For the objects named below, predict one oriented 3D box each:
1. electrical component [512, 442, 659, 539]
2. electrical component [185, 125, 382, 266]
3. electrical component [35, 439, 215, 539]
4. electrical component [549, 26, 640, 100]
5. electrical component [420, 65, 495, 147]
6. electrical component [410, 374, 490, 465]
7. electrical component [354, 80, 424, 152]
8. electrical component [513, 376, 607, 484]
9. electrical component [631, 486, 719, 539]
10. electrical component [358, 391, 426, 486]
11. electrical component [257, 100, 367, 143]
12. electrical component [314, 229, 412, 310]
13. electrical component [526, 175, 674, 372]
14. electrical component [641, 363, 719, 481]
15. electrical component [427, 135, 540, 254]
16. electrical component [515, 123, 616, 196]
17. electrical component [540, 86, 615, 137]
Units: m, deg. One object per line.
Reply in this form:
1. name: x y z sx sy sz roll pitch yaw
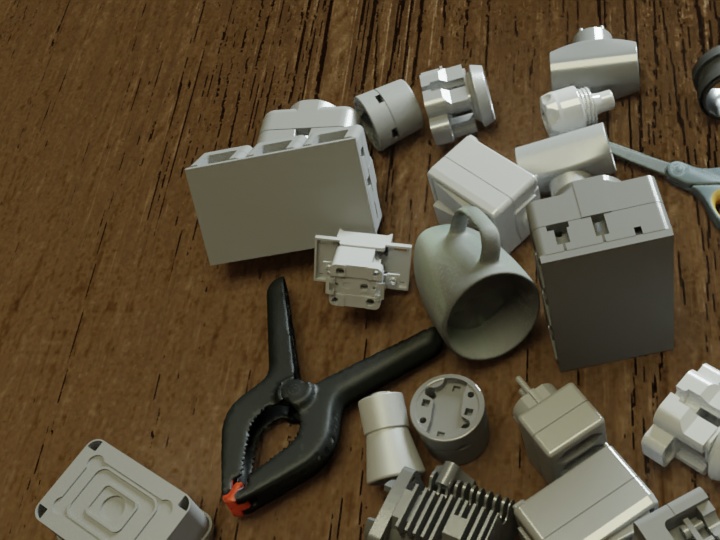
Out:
1. electrical component: 0.150 0.175 0.721 0.096 0.061 0.061 -32 52 -8
2. electrical component: -0.064 -0.066 0.938 0.150 0.089 0.061 -9 18 10
3. electrical component: -0.175 0.190 0.810 0.113 0.057 0.078 24 65 30
4. electrical component: 0.214 -0.194 0.984 0.077 0.043 0.079 -4 54 14
5. electrical component: 0.090 -0.154 0.984 0.057 0.058 0.078 -14 52 10
6. electrical component: 0.069 0.113 0.800 0.055 0.047 0.055 -8 53 11
7. electrical component: 0.027 -0.145 0.997 0.047 0.055 0.055 -26 52 -7
8. electrical component: 0.136 0.108 0.772 0.047 0.065 0.076 -32 52 -7
9. electrical component: 0.204 0.186 0.679 0.056 0.089 0.050 -27 52 -4
10. electrical component: 0.021 0.123 0.797 0.044 0.044 0.065 -14 72 7
11. electrical component: -0.044 -0.118 0.998 0.095 0.053 0.059 -1 55 16
12. electrical component: 0.000 0.000 0.886 0.081 0.042 0.063 6 28 6
13. electrical component: 0.176 0.003 0.782 0.089 0.150 0.061 -12 54 8
14. electrical component: 0.243 0.110 0.744 0.057 0.058 0.078 32 68 36
15. electrical component: 0.108 -0.056 0.903 0.061 0.061 0.096 -42 54 -15
16. electrical component: 0.177 -0.078 0.908 0.077 0.043 0.079 -15 65 16
17. electrical component: 0.193 -0.142 0.952 0.062 0.043 0.043 -16 52 3
